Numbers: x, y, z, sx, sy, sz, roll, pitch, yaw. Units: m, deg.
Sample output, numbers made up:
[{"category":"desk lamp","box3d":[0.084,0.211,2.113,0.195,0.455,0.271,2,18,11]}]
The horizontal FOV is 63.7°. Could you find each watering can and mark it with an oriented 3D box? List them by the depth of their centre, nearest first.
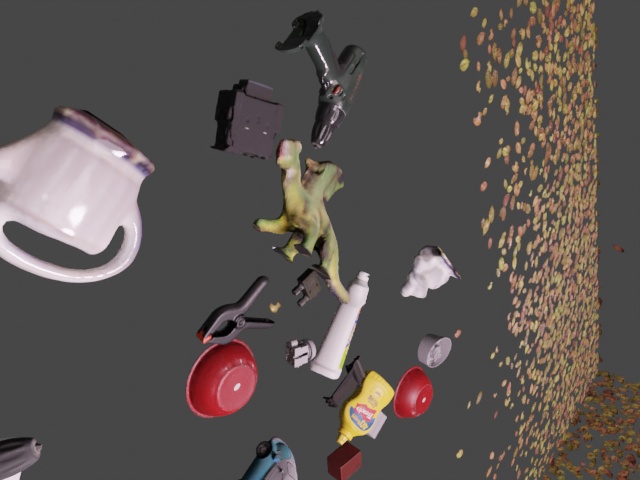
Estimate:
[{"category":"watering can","box3d":[-0.364,-0.079,0.673,0.104,0.227,0.342,13,-18,43]}]

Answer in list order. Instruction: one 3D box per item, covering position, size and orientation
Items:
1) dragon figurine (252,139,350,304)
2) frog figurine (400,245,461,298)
[{"category":"dragon figurine","box3d":[0.003,-0.054,1.076,0.122,0.247,0.403,7,-28,35]},{"category":"frog figurine","box3d":[0.286,0.095,1.423,0.159,0.125,0.135,-34,-36,9]}]
